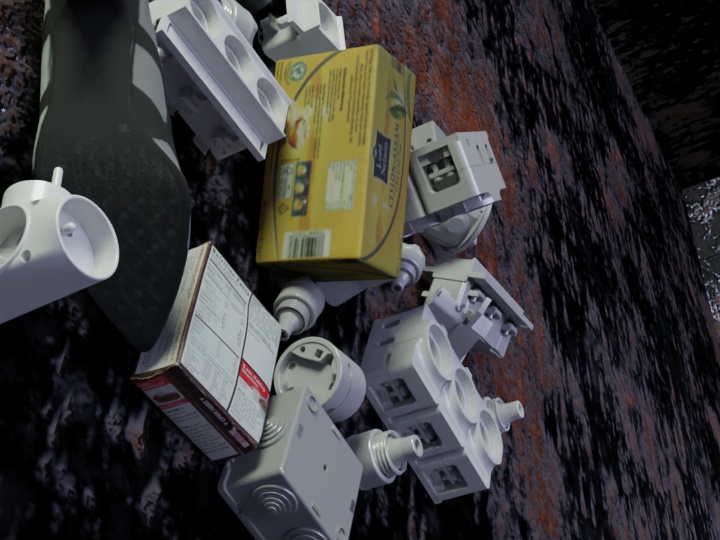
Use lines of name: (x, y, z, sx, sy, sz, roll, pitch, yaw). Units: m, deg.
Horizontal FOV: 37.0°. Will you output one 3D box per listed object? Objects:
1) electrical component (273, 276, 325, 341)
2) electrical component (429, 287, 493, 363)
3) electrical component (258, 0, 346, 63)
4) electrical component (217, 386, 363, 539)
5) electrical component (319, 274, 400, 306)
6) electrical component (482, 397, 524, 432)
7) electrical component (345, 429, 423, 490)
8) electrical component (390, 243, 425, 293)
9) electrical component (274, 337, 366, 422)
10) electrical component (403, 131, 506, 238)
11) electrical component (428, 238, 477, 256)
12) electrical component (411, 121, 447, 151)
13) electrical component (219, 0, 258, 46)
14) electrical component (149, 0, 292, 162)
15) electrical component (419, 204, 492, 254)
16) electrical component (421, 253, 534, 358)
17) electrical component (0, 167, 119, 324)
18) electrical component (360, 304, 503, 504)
electrical component: (-0.049, 0.032, 0.803, 0.035, 0.035, 0.061, 61, 28, -20)
electrical component: (0.086, 0.054, 1.034, 0.064, 0.081, 0.042, 39, 25, 2)
electrical component: (-0.052, -0.209, 0.954, 0.081, 0.064, 0.042, 37, 40, -51)
electrical component: (-0.042, 0.137, 0.714, 0.099, 0.048, 0.099, 58, 25, -26)
electrical component: (0.000, 0.000, 0.896, 0.044, 0.065, 0.044, 47, 32, -42)
electrical component: (0.131, 0.147, 1.070, 0.048, 0.062, 0.048, 48, 31, -42)
electrical component: (0.017, 0.142, 0.822, 0.043, 0.062, 0.043, 47, 32, -42)
electrical component: (0.041, 0.001, 1.027, 0.035, 0.035, 0.061, 60, 28, -22)
electrical component: (-0.028, 0.082, 0.785, 0.047, 0.055, 0.055, 39, 38, -56)
electrical component: (0.041, -0.062, 0.928, 0.089, 0.150, 0.061, -19, 88, -66)
electrical component: (0.090, -0.076, 1.177, 0.099, 0.048, 0.099, 57, 26, -26)
electrical component: (0.037, -0.113, 1.048, 0.076, 0.083, 0.047, 40, 37, -49)
electrical component: (-0.112, -0.194, 0.836, 0.062, 0.043, 0.043, 31, 44, -54)
electrical component: (-0.110, -0.141, 0.772, 0.121, 0.063, 0.078, 52, 29, -36)
electrical component: (0.093, -0.061, 1.082, 0.051, 0.080, 0.080, 26, 42, -21)
electrical component: (0.117, 0.041, 1.115, 0.121, 0.079, 0.063, 42, 63, -47)
electrical component: (-0.163, -0.018, 0.538, 0.044, 0.077, 0.079, 44, 34, -45)
electrical component: (0.066, 0.117, 0.952, 0.150, 0.062, 0.089, 59, 25, -24)
